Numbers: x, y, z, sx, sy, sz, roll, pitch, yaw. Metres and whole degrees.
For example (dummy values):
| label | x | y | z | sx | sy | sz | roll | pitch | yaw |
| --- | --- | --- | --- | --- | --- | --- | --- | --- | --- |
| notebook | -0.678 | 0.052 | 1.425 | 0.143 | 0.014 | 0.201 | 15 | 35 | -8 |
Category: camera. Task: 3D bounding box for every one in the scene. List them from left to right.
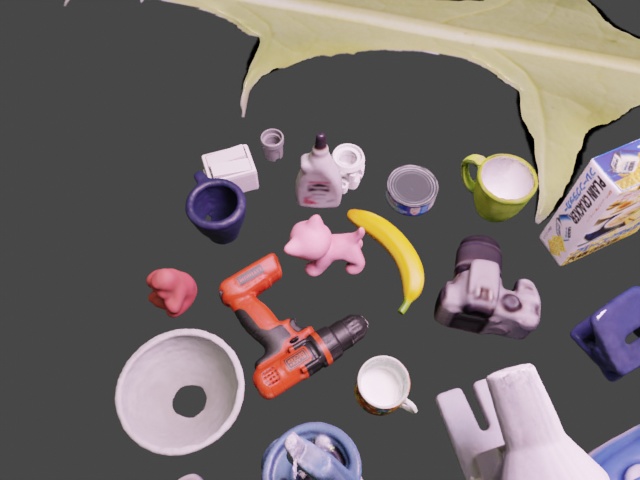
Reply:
| label | x | y | z | sx | sy | sz | roll | pitch | yaw |
| --- | --- | --- | --- | --- | --- | --- | --- | --- | --- |
| camera | 0.252 | 0.062 | 0.850 | 0.143 | 0.101 | 0.137 | 11 | 61 | 5 |

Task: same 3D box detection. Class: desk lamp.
| label | x | y | z | sx | sy | sz | roll | pitch | yaw |
| --- | --- | --- | --- | --- | --- | --- | --- | --- | --- |
| desk lamp | 0.232 | 0.245 | 0.680 | 0.118 | 0.213 | 0.203 | -16 | 62 | -10 |

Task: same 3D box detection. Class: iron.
| label | x | y | z | sx | sy | sz | roll | pitch | yaw |
| --- | --- | --- | --- | --- | --- | --- | --- | --- | --- |
| iron | 0.387 | 0.302 | 0.693 | 0.258 | 0.141 | 0.118 | -22 | 63 | -13 |

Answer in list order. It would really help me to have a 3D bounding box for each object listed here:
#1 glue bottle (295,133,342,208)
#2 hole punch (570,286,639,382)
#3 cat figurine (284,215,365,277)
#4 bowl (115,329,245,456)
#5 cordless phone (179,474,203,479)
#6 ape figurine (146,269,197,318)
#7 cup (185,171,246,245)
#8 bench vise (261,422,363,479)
| label | x | y | z | sx | sy | sz | roll | pitch | yaw |
| --- | --- | --- | --- | --- | --- | --- | --- | --- | --- |
| glue bottle | -0.001 | -0.110 | 0.901 | 0.078 | 0.173 | 0.037 | -2 | 60 | -2 |
| hole punch | 0.438 | 0.134 | 0.819 | 0.109 | 0.091 | 0.101 | -28 | 65 | -16 |
| cat figurine | 0.008 | 0.003 | 0.869 | 0.128 | 0.118 | 0.067 | -6 | 60 | -4 |
| bowl | -0.181 | 0.209 | 0.772 | 0.167 | 0.075 | 0.167 | 1 | 60 | -1 |
| cordless phone | -0.191 | 0.326 | 0.641 | 0.148 | 0.185 | 0.094 | -36 | 67 | -19 |
| ape figurine | -0.222 | 0.070 | 0.841 | 0.076 | 0.092 | 0.077 | -16 | 62 | -10 |
| cup | -0.165 | -0.045 | 0.906 | 0.092 | 0.095 | 0.117 | -27 | 64 | -15 |
| bench vise | 0.025 | 0.274 | 0.656 | 0.207 | 0.220 | 0.121 | 13 | 61 | 6 |
